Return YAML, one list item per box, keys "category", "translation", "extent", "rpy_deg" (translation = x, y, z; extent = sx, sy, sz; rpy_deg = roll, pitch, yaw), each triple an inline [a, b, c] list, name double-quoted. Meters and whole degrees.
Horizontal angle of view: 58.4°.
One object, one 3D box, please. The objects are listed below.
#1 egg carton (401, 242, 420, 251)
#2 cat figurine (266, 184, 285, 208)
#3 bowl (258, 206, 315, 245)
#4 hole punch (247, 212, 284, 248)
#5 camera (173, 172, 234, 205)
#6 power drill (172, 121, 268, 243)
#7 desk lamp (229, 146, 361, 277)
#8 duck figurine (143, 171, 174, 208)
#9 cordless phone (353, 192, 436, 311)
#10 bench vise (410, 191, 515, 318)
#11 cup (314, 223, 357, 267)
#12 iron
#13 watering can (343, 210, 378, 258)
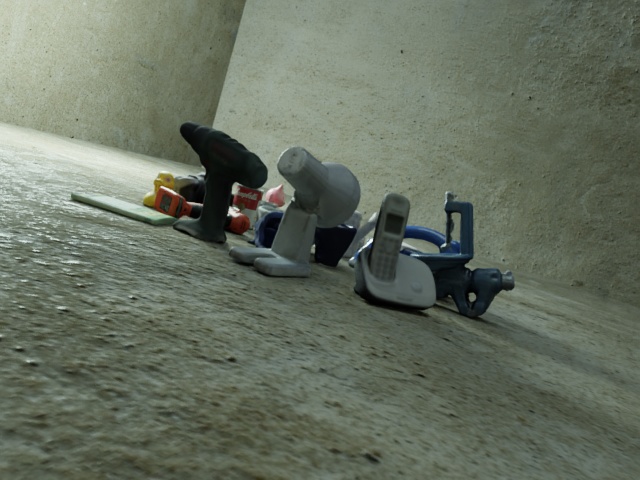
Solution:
- category: "egg carton"
  translation: [0.196, 0.040, 1.495]
  extent: [0.107, 0.069, 0.150]
  rpy_deg: [14, 6, -18]
- category: "cat figurine"
  translation: [-0.148, -0.124, 1.821]
  extent: [0.067, 0.118, 0.128]
  rpy_deg: [17, 6, 7]
- category: "bowl"
  translation: [-0.068, -0.021, 1.312]
  extent: [0.167, 0.075, 0.167]
  rpy_deg: [16, 6, -2]
- category: "hole punch"
  translation: [-0.078, -0.015, 1.152]
  extent: [0.109, 0.091, 0.101]
  rpy_deg: [14, 7, -22]
- category: "camera"
  translation: [-0.287, -0.116, 1.459]
  extent: [0.136, 0.101, 0.144]
  rpy_deg: [21, 7, 34]
- category: "power drill"
  translation: [-0.210, -0.110, 1.107]
  extent: [0.228, 0.208, 0.076]
  rpy_deg: [20, 7, 30]
- category: "desk lamp"
  translation: [-0.032, -0.048, 1.002]
  extent: [0.117, 0.213, 0.204]
  rpy_deg: [20, 7, 30]
- category: "duck figurine"
  translation: [-0.366, -0.118, 1.343]
  extent: [0.077, 0.086, 0.105]
  rpy_deg: [17, 6, 7]
- category: "cordless phone"
  translation: [0.142, 0.021, 0.973]
  extent: [0.148, 0.185, 0.094]
  rpy_deg: [13, 7, -26]
- category: "bench vise"
  translation: [0.278, 0.027, 1.119]
  extent: [0.207, 0.220, 0.121]
  rpy_deg: [17, 6, 2]
- category: "cup"
  translation: [0.011, 0.004, 1.201]
  extent: [0.118, 0.095, 0.091]
  rpy_deg: [14, 6, -18]
- category: "iron"
  translation: [0.198, 0.029, 1.258]
  extent: [0.257, 0.141, 0.119]
  rpy_deg: [18, 6, 17]
- category: "watering can"
  translation: [0.064, -0.060, 1.447]
  extent: [0.173, 0.194, 0.100]
  rpy_deg: [15, 6, -15]
